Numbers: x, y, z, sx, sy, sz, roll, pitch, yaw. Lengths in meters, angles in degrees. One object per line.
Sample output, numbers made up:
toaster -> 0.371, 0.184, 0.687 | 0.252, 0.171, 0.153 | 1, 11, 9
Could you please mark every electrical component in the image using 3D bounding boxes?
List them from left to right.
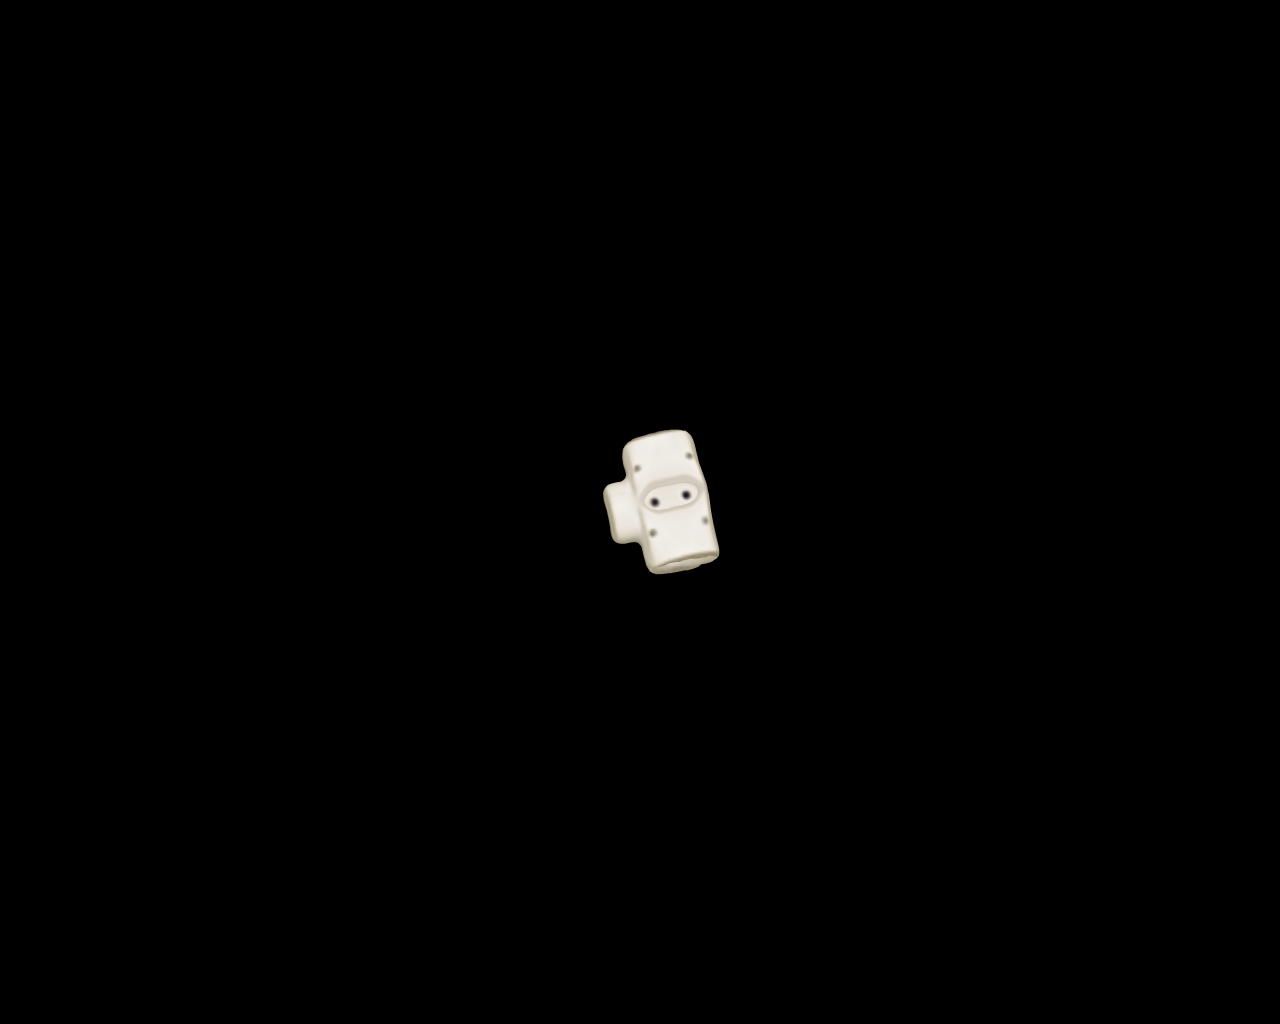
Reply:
electrical component -> 0.001, -0.003, 0.650 | 0.079, 0.077, 0.043 | -11, -11, -2
